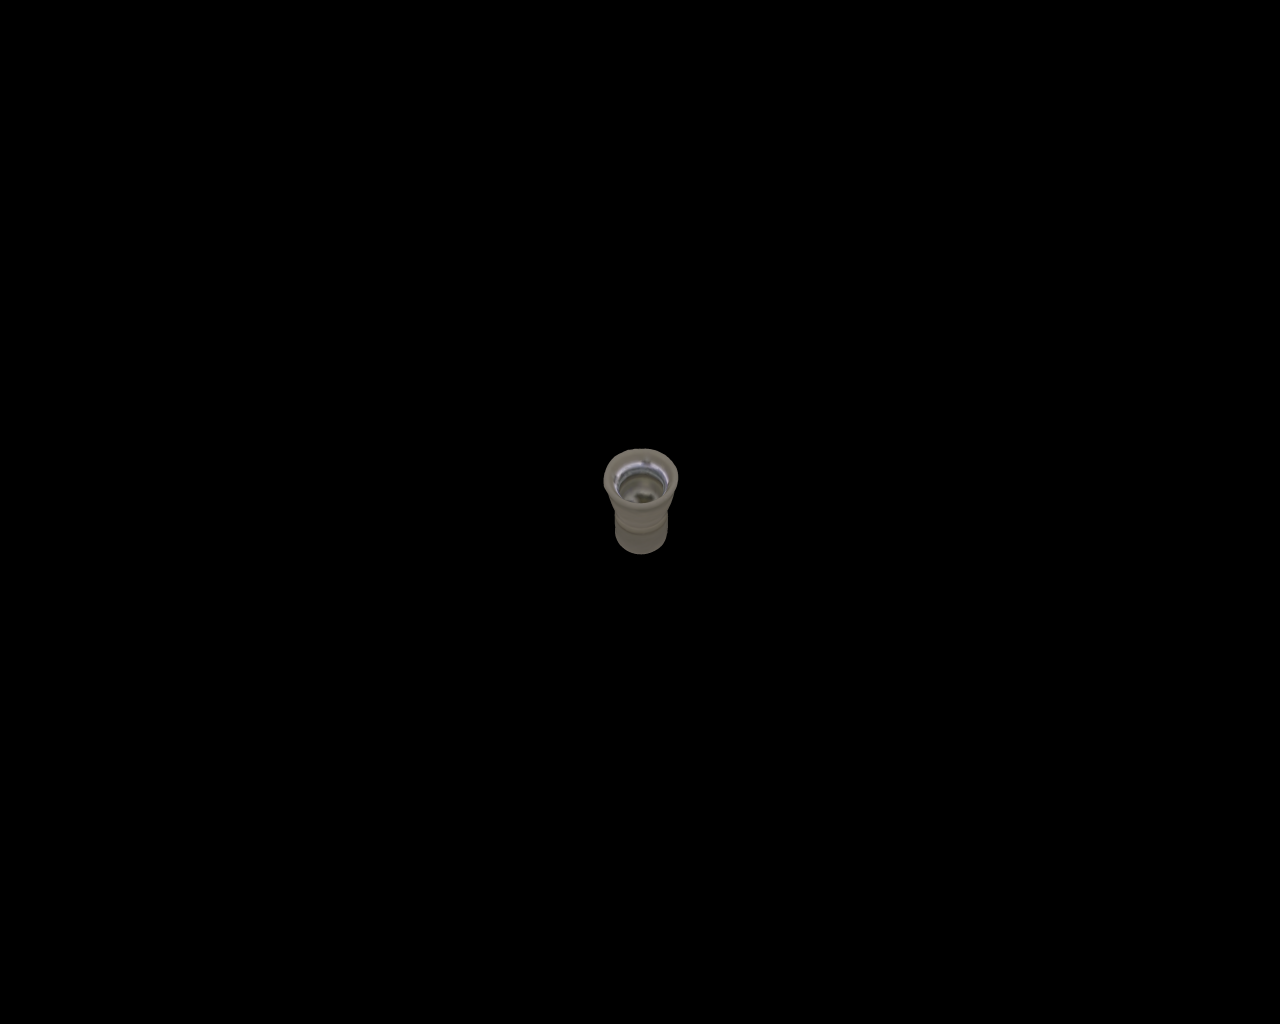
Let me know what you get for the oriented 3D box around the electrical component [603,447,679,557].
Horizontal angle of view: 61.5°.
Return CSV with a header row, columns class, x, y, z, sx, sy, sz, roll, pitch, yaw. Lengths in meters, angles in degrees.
class,x,y,z,sx,sy,sz,roll,pitch,yaw
electrical component,0.001,-0.003,0.650,0.044,0.044,0.065,0,-36,0
